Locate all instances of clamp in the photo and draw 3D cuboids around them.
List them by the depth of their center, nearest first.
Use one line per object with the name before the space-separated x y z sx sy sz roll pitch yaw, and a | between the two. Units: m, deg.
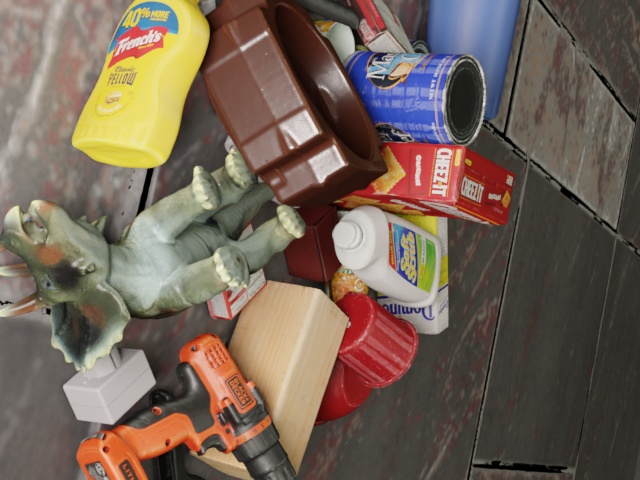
clamp | -0.150 0.261 1.087 0.209 0.036 0.164 53 51 -48
clamp | -0.048 -0.243 1.114 0.120 0.039 0.171 -46 123 4

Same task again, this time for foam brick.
foam brick | -0.008 0.002 1.248 0.052 0.051 0.078 -46 134 -46

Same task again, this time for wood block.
wood block | -0.053 0.157 1.171 0.090 0.091 0.206 47 57 -54

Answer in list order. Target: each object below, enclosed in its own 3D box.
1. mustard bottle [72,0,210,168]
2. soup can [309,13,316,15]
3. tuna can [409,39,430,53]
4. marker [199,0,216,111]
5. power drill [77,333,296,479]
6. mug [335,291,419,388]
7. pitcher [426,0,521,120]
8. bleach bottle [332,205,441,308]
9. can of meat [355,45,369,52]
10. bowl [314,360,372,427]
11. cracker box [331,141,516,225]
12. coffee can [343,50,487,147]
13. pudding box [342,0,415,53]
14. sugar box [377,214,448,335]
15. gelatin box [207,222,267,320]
mustard bottle | -0.146 -0.160 0.937 0.058 0.096 0.191 36 66 -48
soup can | 0.002 -0.307 1.179 0.102 0.069 0.068 -62 144 -29
tuna can | 0.117 -0.225 1.421 0.086 0.034 0.086 -20 114 -56
marker | -0.106 -0.183 1.076 0.020 0.020 0.121 -38 128 -49
power drill | -0.123 0.205 1.019 0.187 0.057 0.184 -32 92 -41
mug | 0.053 0.106 1.256 0.081 0.093 0.117 39 27 -36
pitcher | 0.209 -0.293 1.483 0.148 0.145 0.243 0 100 -47
bleach bottle | 0.075 0.020 1.268 0.250 0.068 0.102 19 77 -65
can of meat | 0.044 -0.173 1.290 0.083 0.058 0.102 41 62 -52
bowl | 0.028 0.160 1.341 0.161 0.055 0.162 -18 112 -56
cracker box | 0.097 -0.067 1.248 0.164 0.214 0.072 14 84 -59
coffee can | 0.102 -0.160 1.199 0.102 0.141 0.103 -18 111 -54
pudding box | 0.075 -0.253 1.299 0.113 0.039 0.090 31 33 -55
sugar box | 0.123 0.035 1.432 0.048 0.093 0.176 -24 117 -54
gelatin box | -0.095 0.029 1.132 0.073 0.030 0.089 -47 135 -46
